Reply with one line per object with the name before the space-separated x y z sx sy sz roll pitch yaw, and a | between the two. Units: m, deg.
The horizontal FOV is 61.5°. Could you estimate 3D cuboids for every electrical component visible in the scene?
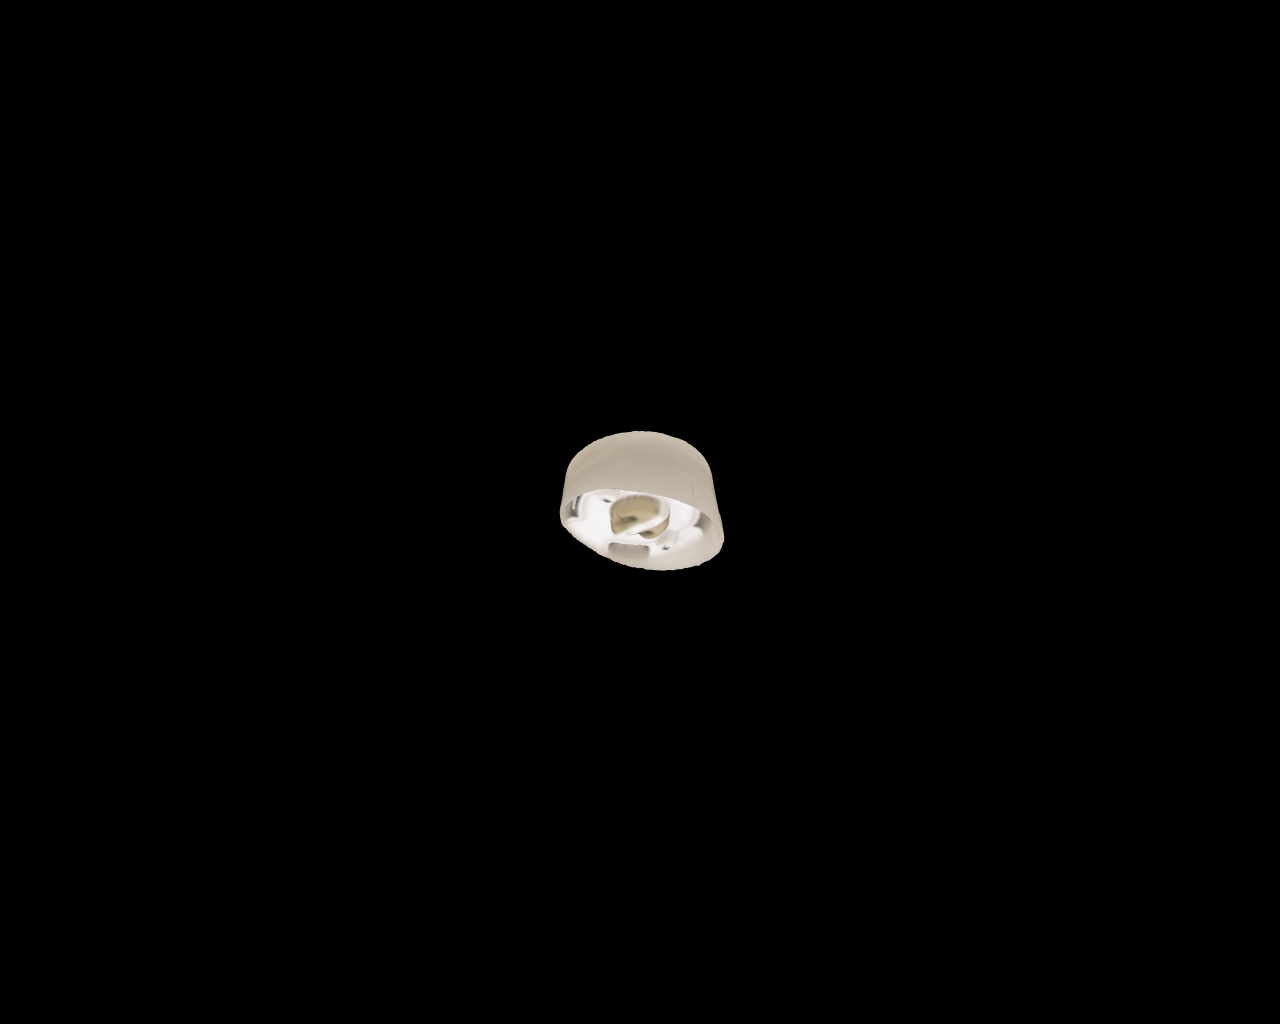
electrical component | 0.001 -0.003 0.650 0.099 0.064 0.099 0 -37 0
